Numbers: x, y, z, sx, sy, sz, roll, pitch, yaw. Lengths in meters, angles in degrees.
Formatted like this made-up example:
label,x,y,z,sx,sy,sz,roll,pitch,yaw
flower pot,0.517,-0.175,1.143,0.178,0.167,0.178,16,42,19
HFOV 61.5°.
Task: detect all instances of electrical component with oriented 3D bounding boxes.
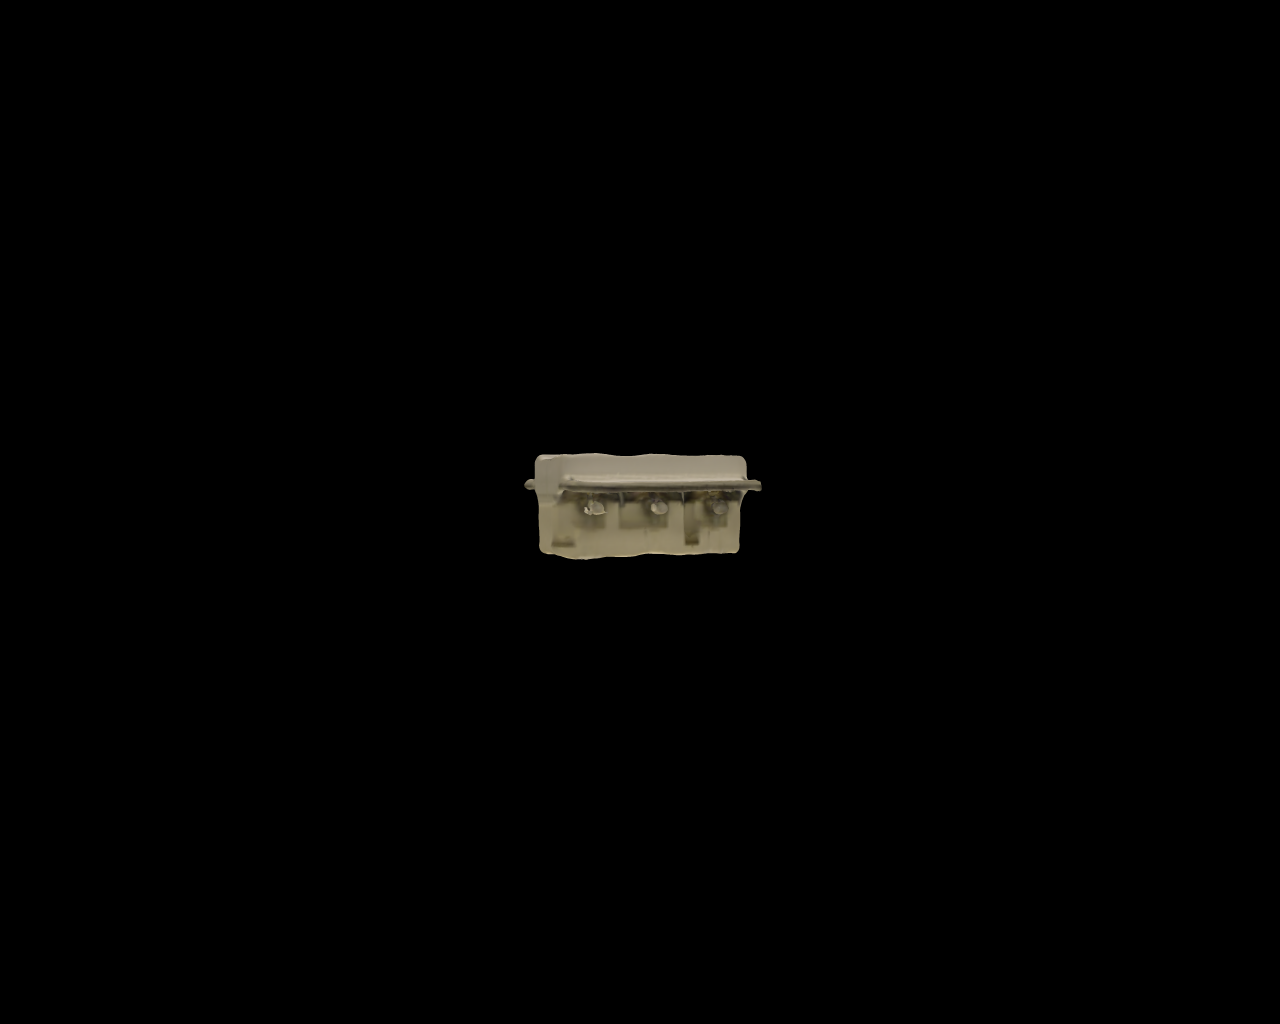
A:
label,x,y,z,sx,sy,sz,roll,pitch,yaw
electrical component,0.001,-0.003,0.650,0.121,0.063,0.078,0,0,-25
